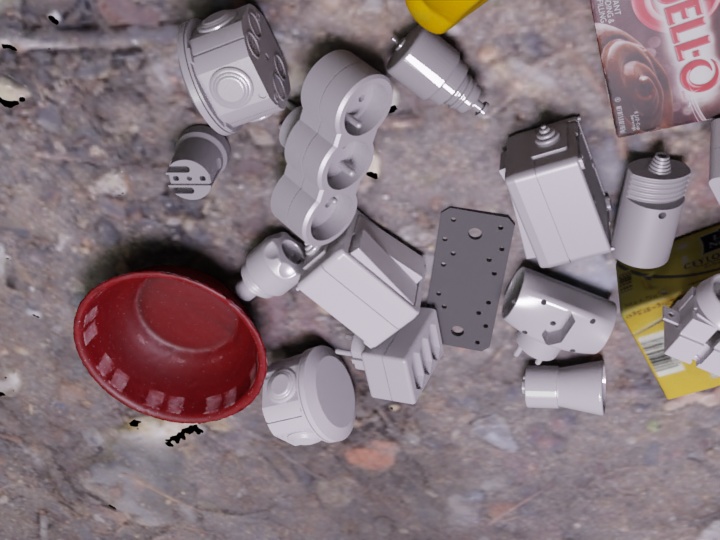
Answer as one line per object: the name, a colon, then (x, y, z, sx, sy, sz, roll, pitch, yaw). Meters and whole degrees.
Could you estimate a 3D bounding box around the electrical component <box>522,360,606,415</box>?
electrical component: (0.165, 0.095, 0.874, 0.065, 0.044, 0.044, -1, 127, 17)

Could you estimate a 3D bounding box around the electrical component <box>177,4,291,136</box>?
electrical component: (-0.085, -0.135, 0.722, 0.051, 0.080, 0.080, -17, 122, 16)

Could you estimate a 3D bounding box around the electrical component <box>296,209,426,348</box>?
electrical component: (0.000, 0.000, 0.818, 0.096, 0.061, 0.061, 39, 124, -18)

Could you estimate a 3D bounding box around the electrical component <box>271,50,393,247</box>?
electrical component: (-0.032, -0.092, 0.761, 0.074, 0.052, 0.138, 40, 127, 31)

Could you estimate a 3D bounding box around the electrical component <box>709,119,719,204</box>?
electrical component: (0.265, -0.061, 0.702, 0.050, 0.055, 0.089, -8, 145, 32)

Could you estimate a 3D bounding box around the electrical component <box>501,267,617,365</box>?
electrical component: (0.146, 0.044, 0.836, 0.077, 0.043, 0.079, 21, 128, -6)

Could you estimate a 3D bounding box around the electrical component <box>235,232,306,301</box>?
electrical component: (-0.073, 0.002, 0.845, 0.043, 0.043, 0.062, 40, 124, -19)

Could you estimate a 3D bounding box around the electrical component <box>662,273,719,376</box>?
electrical component: (0.240, 0.035, 0.726, 0.066, 0.048, 0.055, 22, 134, -6)

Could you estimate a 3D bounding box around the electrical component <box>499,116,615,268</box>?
electrical component: (0.134, -0.058, 0.750, 0.061, 0.061, 0.096, -15, 123, 21)

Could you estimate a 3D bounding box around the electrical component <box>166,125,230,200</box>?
electrical component: (-0.120, -0.078, 0.791, 0.040, 0.046, 0.040, 5, 127, 7)

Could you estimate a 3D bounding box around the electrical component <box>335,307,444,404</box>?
electrical component: (0.018, 0.064, 0.863, 0.077, 0.065, 0.047, 7, 129, 26)

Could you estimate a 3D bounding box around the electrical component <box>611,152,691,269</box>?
electrical component: (0.205, -0.046, 0.757, 0.043, 0.043, 0.081, 7, 127, 5)

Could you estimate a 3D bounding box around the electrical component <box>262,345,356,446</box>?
electrical component: (-0.042, 0.106, 0.896, 0.051, 0.080, 0.080, -16, 122, 27)

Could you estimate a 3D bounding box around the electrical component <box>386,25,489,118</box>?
electrical component: (0.054, -0.131, 0.723, 0.078, 0.040, 0.040, 36, 125, -16)
